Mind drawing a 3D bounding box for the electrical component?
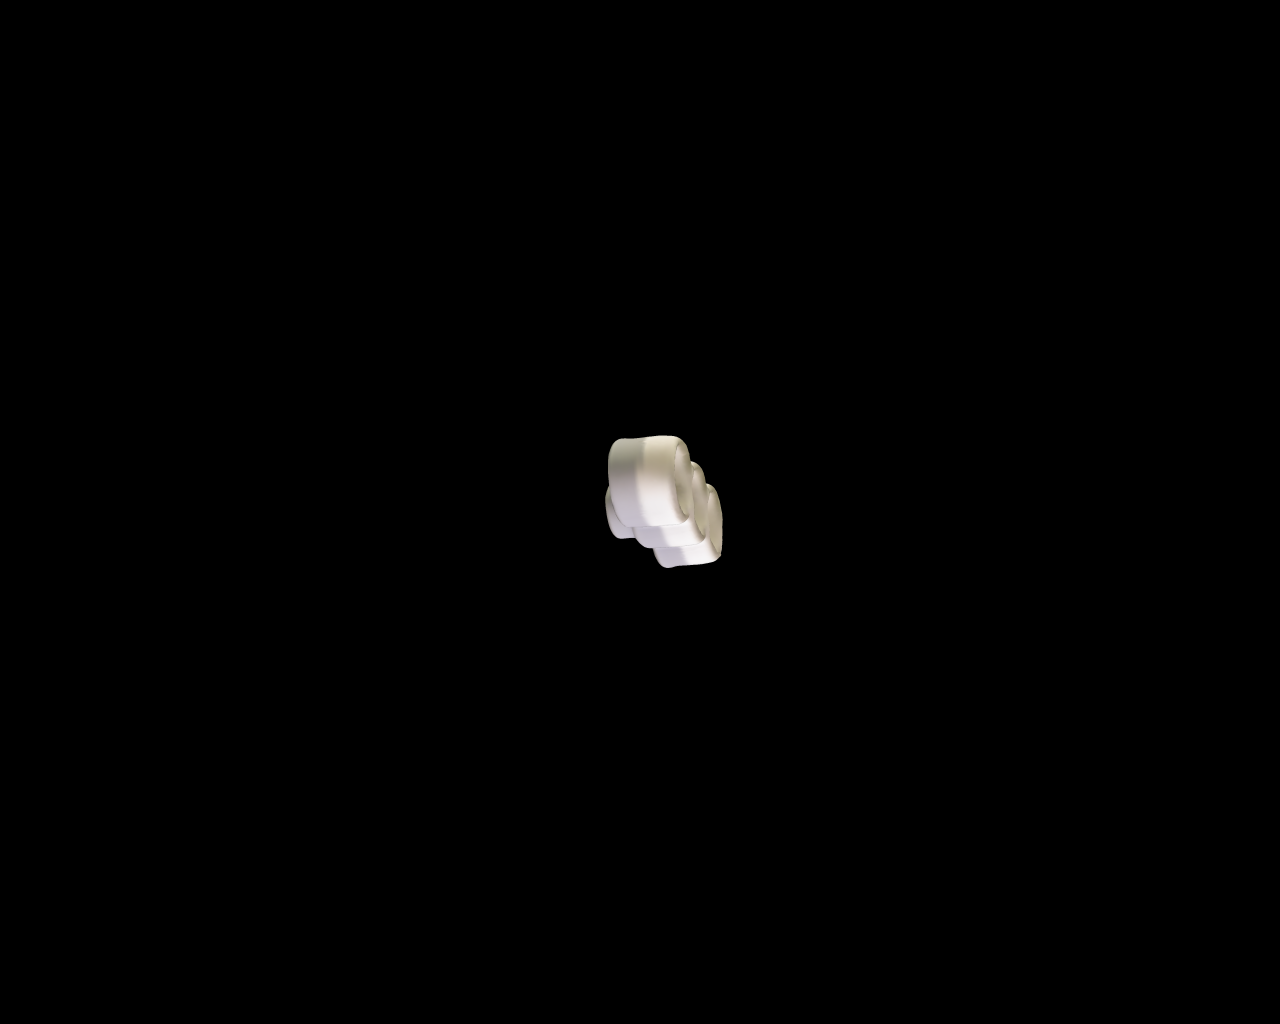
[{"bbox_3d":[0.001,-0.003,0.650,0.074,0.052,0.138,-5,-19,15],"label":"electrical component"}]
